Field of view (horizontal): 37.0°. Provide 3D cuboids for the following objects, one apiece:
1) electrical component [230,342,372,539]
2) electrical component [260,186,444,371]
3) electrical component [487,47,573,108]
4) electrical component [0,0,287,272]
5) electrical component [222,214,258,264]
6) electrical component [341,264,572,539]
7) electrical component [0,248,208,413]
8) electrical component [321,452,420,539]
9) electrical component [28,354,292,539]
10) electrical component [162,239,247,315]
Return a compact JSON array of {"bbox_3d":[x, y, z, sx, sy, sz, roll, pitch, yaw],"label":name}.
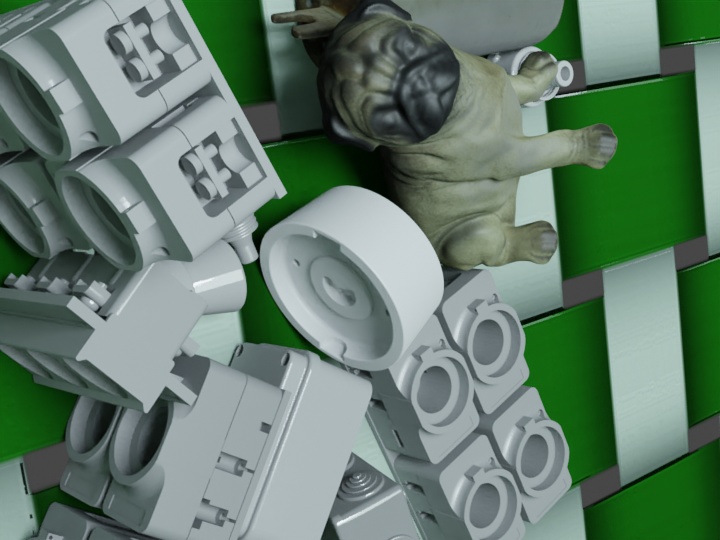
[{"bbox_3d":[-0.051,0.103,0.629,0.057,0.078,0.113,27,77,-30],"label":"electrical component"},{"bbox_3d":[0.000,0.000,0.647,0.060,0.108,0.108,-44,118,-34],"label":"electrical component"},{"bbox_3d":[0.121,-0.136,0.756,0.048,0.062,0.048,-4,96,-38],"label":"electrical component"},{"bbox_3d":[-0.130,-0.063,0.486,0.060,0.186,0.105,-42,117,-28],"label":"electrical component"},{"bbox_3d":[-0.076,-0.032,0.628,0.035,0.035,0.061,-35,116,-31],"label":"electrical component"},{"bbox_3d":[0.072,0.102,0.738,0.105,0.060,0.186,-37,115,-30],"label":"electrical component"},{"bbox_3d":[-0.133,0.025,0.532,0.078,0.121,0.063,46,64,-32],"label":"electrical component"},{"bbox_3d":[-0.001,0.164,0.664,0.048,0.100,0.099,-25,109,-21],"label":"electrical component"},{"bbox_3d":[-0.120,0.134,0.561,0.060,0.105,0.186,29,76,-36],"label":"electrical component"},{"bbox_3d":[-0.099,0.010,0.607,0.055,0.045,0.045,-19,105,-35],"label":"electrical component"}]
